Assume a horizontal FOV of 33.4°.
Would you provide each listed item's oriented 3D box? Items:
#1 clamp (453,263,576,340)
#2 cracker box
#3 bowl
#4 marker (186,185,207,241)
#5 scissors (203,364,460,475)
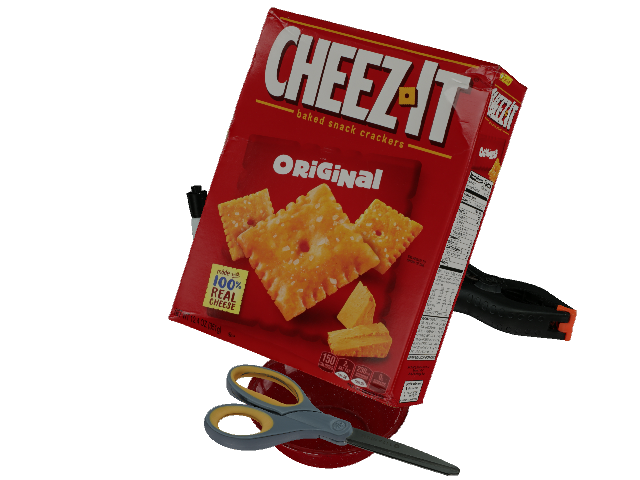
[{"bbox_3d":[0.150,0.047,0.978,0.171,0.039,0.120,17,29,15],"label":"clamp"},{"bbox_3d":[0.014,-0.022,0.674,0.164,0.214,0.072,19,3,24],"label":"cracker box"},{"bbox_3d":[0.007,0.175,1.064,0.162,0.055,0.162,0,33,0],"label":"bowl"},{"bbox_3d":[-0.106,0.010,0.977,0.020,0.121,0.020,-6,11,1],"label":"marker"},{"bbox_3d":[-0.004,0.152,0.810,0.202,0.016,0.096,26,40,31],"label":"scissors"}]
